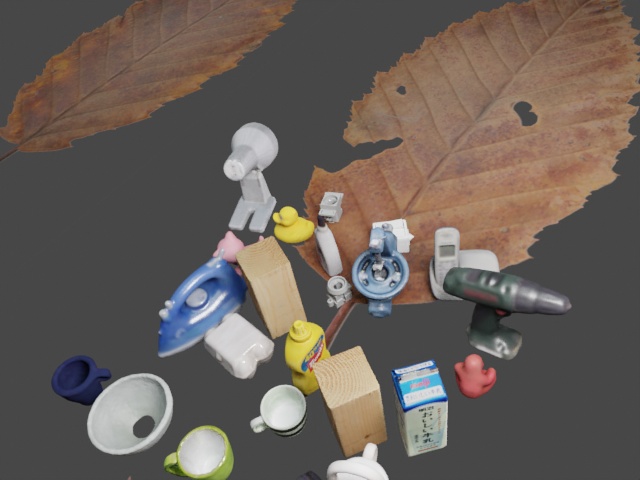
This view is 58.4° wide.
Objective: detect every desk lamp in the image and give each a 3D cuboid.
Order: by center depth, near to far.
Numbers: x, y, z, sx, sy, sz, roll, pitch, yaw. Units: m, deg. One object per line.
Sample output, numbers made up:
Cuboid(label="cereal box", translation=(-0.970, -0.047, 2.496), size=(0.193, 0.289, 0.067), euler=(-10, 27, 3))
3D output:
Cuboid(label="desk lamp", translation=(-0.177, -0.163, 1.465), size=(0.117, 0.214, 0.203), euler=(4, 49, 14))

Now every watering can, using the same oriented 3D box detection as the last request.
Cuboid(label="watering can", translation=(0.063, 0.409, 0.912), size=(0.101, 0.194, 0.172), euler=(-9, 47, 3))

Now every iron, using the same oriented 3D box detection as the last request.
Cuboid(label="iron", translation=(-0.276, 0.134, 1.262), size=(0.118, 0.142, 0.259), euler=(28, 59, 31))

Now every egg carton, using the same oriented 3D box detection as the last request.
Cuboid(label="egg carton", translation=(-0.174, 0.224, 1.211), size=(0.149, 0.069, 0.107), euler=(31, 60, 32))

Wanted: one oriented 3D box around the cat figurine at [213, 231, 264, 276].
Cuboid(label="cat figurine", translation=(-0.187, 0.025, 1.361), size=(0.128, 0.118, 0.067), euler=(-16, 47, -3))

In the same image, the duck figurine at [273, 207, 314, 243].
Cuboid(label="duck figurine", translation=(-0.069, -0.045, 1.424), size=(0.104, 0.086, 0.077), euler=(3, 49, 14))

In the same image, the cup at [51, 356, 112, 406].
Cuboid(label="cup", translation=(-0.476, 0.298, 1.184), size=(0.117, 0.095, 0.091), euler=(-8, 47, 3))

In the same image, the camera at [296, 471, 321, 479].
Cuboid(label="camera", translation=(-0.037, 0.461, 0.948), size=(0.137, 0.101, 0.142), euler=(-38, 52, -22))

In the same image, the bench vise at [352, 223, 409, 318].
Cuboid(label="bench vise", translation=(0.120, 0.031, 1.227), size=(0.121, 0.220, 0.207), euler=(-11, 47, 1))

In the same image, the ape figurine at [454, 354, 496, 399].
Cuboid(label="ape figurine", translation=(0.291, 0.250, 1.083), size=(0.077, 0.092, 0.076), euler=(24, 56, 29))

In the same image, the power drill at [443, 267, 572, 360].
Cuboid(label="power drill", translation=(0.347, 0.137, 1.095), size=(0.228, 0.209, 0.076), euler=(20, 55, 26))

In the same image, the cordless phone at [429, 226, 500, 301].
Cuboid(label="cordless phone", translation=(0.304, 0.043, 1.205), size=(0.147, 0.185, 0.094), euler=(-7, 47, 5))

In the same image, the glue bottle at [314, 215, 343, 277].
Cuboid(label="glue bottle", translation=(0.012, 0.005, 1.304), size=(0.037, 0.173, 0.078), euler=(-26, 49, -13))

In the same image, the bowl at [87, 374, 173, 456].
Cuboid(label="bowl", translation=(-0.361, 0.353, 1.125), size=(0.167, 0.075, 0.167), euler=(-5, 47, 6))
